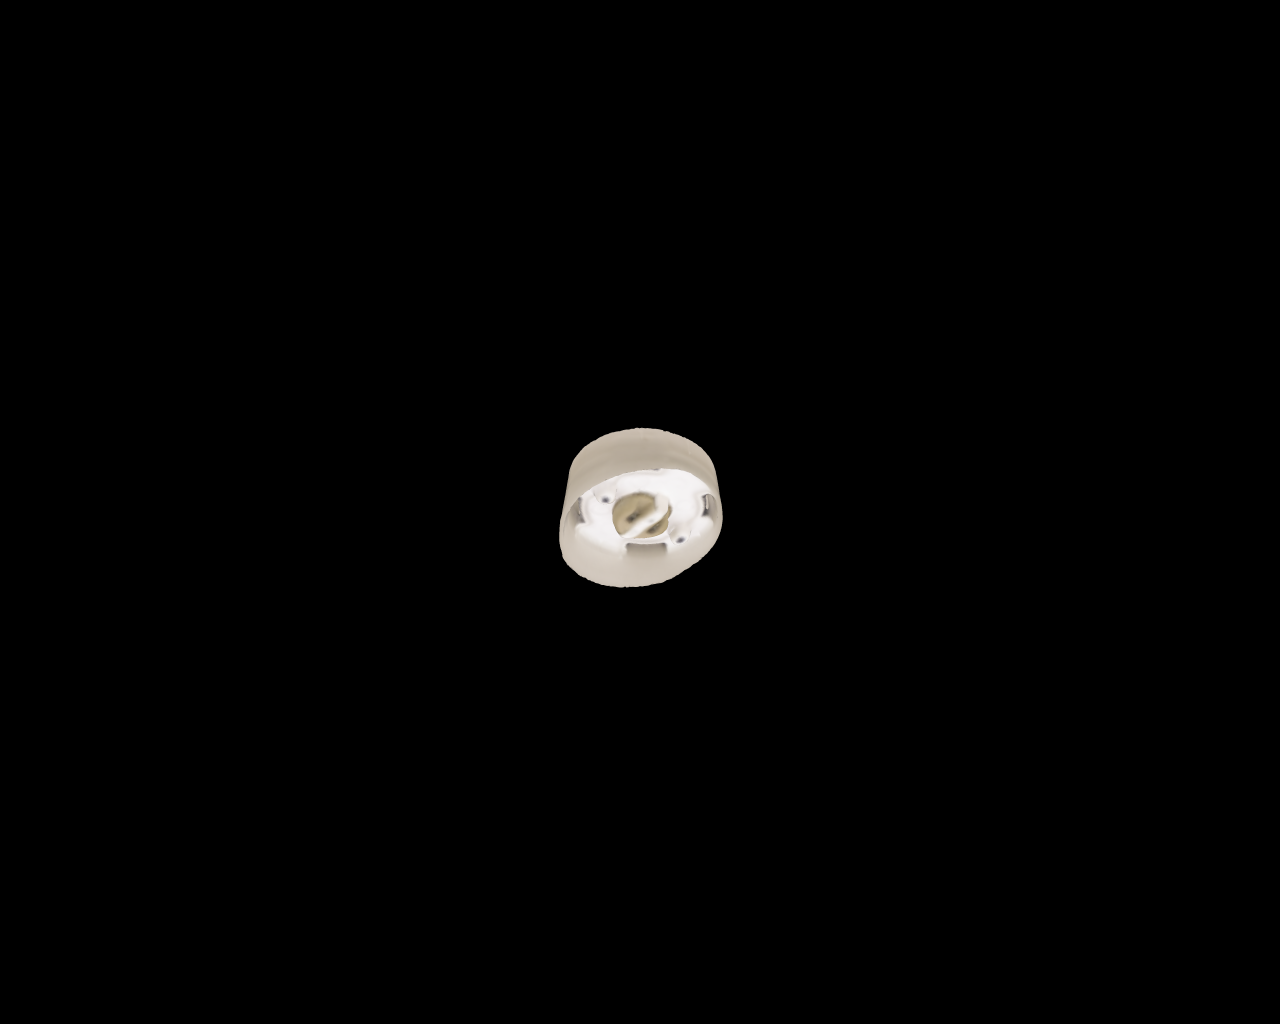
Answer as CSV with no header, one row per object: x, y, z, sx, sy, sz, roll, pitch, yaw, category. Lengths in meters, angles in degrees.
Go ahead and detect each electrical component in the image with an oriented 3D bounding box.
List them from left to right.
0.001,-0.003,0.650,0.099,0.064,0.099,0,-37,0,electrical component
